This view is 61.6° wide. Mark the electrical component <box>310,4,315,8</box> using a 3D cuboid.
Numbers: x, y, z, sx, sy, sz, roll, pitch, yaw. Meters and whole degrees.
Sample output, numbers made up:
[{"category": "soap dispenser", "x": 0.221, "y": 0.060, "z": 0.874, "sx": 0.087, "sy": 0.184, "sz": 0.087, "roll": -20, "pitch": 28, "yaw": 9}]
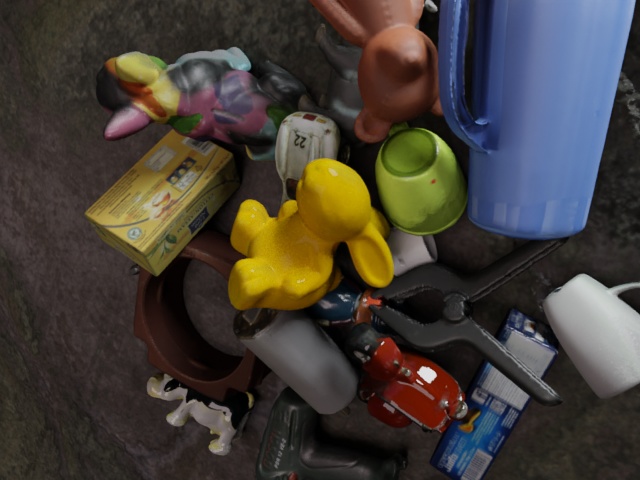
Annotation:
[{"category": "electrical component", "x": 0.029, "y": -0.297, "z": 0.571, "sx": 0.102, "sy": 0.045, "sz": 0.078, "roll": 2, "pitch": 101, "yaw": 26}]

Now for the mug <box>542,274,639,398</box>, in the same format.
[{"category": "mug", "x": 0.279, "y": 0.081, "z": 0.520, "sx": 0.107, "sy": 0.081, "sz": 0.109, "roll": 52, "pitch": 125, "yaw": 18}]

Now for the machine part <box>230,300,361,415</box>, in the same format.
[{"category": "machine part", "x": -0.024, "y": 0.132, "z": 0.639, "sx": 0.079, "sy": 0.079, "sz": 0.243, "roll": -21, "pitch": 125, "yaw": 29}]

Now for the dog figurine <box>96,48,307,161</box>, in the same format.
[{"category": "dog figurine", "x": -0.129, "y": -0.148, "z": 0.589, "sx": 0.192, "sy": 0.219, "sz": 0.108, "roll": 30, "pitch": 117, "yaw": 18}]

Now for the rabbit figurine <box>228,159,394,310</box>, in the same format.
[{"category": "rabbit figurine", "x": -0.001, "y": -0.002, "z": 0.537, "sx": 0.162, "sy": 0.122, "sz": 0.173, "roll": 19, "pitch": 131, "yaw": -13}]

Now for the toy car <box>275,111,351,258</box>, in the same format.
[{"category": "toy car", "x": -0.010, "y": -0.051, "z": 0.616, "sx": 0.074, "sy": 0.056, "sz": 0.201, "roll": 19, "pitch": 134, "yaw": 18}]

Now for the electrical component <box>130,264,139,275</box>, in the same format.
[{"category": "electrical component", "x": -0.257, "y": 0.016, "z": 0.802, "sx": 0.094, "sy": 0.021, "sz": 0.063, "roll": -22, "pitch": 92, "yaw": 28}]

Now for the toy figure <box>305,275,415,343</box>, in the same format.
[{"category": "toy figure", "x": 0.041, "y": 0.078, "z": 0.650, "sx": 0.155, "sy": 0.058, "sz": 0.064, "roll": 15, "pitch": 112, "yaw": 18}]

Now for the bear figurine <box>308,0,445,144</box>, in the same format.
[{"category": "bear figurine", "x": 0.055, "y": -0.193, "z": 0.463, "sx": 0.120, "sy": 0.132, "sz": 0.195, "roll": -17, "pitch": 91, "yaw": 0}]

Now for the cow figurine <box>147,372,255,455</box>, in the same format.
[{"category": "cow figurine", "x": -0.178, "y": 0.226, "z": 0.787, "sx": 0.167, "sy": 0.068, "sz": 0.098, "roll": 28, "pitch": 108, "yaw": 14}]

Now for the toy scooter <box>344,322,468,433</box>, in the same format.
[{"category": "toy scooter", "x": 0.099, "y": 0.166, "z": 0.586, "sx": 0.135, "sy": 0.075, "sz": 0.183, "roll": 27, "pitch": 156, "yaw": 29}]

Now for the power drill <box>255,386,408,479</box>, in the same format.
[{"category": "power drill", "x": 0.008, "y": 0.320, "z": 0.719, "sx": 0.208, "sy": 0.086, "sz": 0.231, "roll": 14, "pitch": 106, "yaw": 31}]

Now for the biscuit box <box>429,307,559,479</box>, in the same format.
[{"category": "biscuit box", "x": 0.192, "y": 0.179, "z": 0.596, "sx": 0.059, "sy": 0.063, "sz": 0.202, "roll": 27, "pitch": 113, "yaw": 17}]

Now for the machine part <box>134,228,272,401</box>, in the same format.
[{"category": "machine part", "x": -0.148, "y": 0.097, "z": 0.732, "sx": 0.202, "sy": 0.087, "sz": 0.200, "roll": 21, "pitch": 110, "yaw": 22}]

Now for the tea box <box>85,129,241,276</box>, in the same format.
[{"category": "tea box", "x": -0.190, "y": -0.052, "z": 0.670, "sx": 0.098, "sy": 0.169, "sz": 0.068, "roll": 31, "pitch": 156, "yaw": 18}]

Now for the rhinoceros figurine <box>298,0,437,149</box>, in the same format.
[{"category": "rhinoceros figurine", "x": 0.053, "y": -0.191, "z": 0.570, "sx": 0.112, "sy": 0.073, "sz": 0.190, "roll": 33, "pitch": 114, "yaw": 17}]
